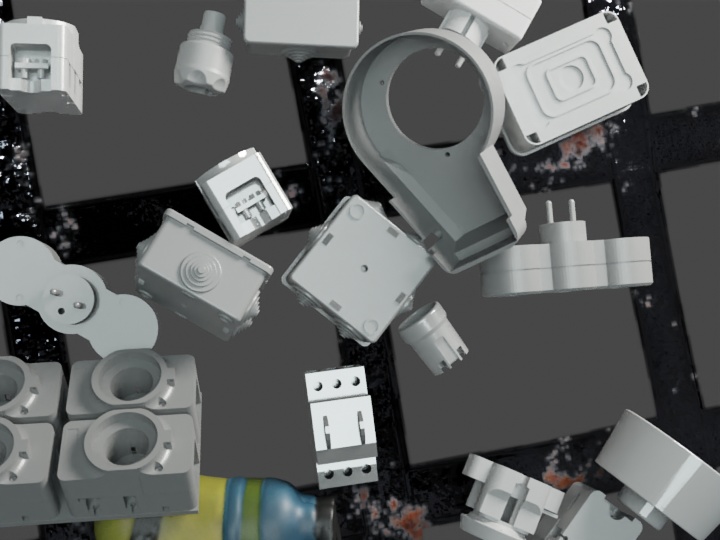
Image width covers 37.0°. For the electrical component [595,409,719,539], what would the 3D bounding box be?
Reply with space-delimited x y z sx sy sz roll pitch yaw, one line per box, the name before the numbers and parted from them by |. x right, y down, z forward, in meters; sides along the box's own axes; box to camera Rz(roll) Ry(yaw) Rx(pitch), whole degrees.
electrical component | 0.232 0.164 0.831 0.108 0.108 0.060 37 90 -3

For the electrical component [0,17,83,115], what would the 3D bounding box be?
electrical component | -0.237 -0.152 0.799 0.050 0.089 0.055 0 87 -7

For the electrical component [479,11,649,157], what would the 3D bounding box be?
electrical component | 0.161 -0.148 0.862 0.113 0.057 0.078 -25 90 -7

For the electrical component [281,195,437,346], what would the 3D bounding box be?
electrical component | 0.000 0.000 0.838 0.100 0.048 0.099 38 83 -5

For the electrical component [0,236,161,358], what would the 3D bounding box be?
electrical component | -0.214 0.022 0.800 0.138 0.074 0.052 30 84 -4

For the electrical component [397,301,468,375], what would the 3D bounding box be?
electrical component | 0.058 0.054 0.848 0.040 0.040 0.046 -38 98 -7

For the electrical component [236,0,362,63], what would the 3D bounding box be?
electrical component | -0.047 -0.214 0.845 0.100 0.048 0.099 2 87 -7

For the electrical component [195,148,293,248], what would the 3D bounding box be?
electrical component | -0.088 -0.054 0.811 0.050 0.089 0.055 -31 91 -7

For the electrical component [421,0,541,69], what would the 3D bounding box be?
electrical component | 0.087 -0.198 0.861 0.083 0.047 0.075 30 84 -4

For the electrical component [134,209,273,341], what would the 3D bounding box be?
electrical component | -0.119 0.007 0.801 0.100 0.099 0.048 30 71 -4

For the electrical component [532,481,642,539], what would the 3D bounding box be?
electrical component | 0.169 0.217 0.843 0.050 0.056 0.089 38 84 -4

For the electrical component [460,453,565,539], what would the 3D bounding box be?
electrical component | 0.112 0.185 0.838 0.078 0.058 0.057 24 82 -5

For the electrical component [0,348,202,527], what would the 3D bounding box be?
electrical component | -0.211 0.119 0.769 0.186 0.060 0.105 -3 46 -3

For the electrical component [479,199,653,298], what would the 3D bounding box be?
electrical component | 0.163 -0.019 0.857 0.138 0.052 0.073 -4 87 -7

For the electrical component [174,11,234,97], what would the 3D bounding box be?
electrical component | -0.119 -0.170 0.837 0.043 0.043 0.062 12 84 -6
